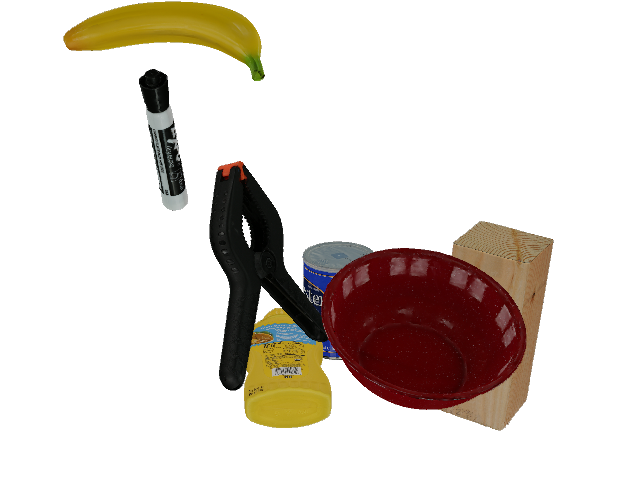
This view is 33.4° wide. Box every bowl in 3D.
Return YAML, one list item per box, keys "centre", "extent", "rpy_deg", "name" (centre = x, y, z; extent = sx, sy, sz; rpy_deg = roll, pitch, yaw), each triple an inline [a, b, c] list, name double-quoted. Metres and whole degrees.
- centre: [0.078, 0.080, 0.844]
  extent: [0.162, 0.055, 0.162]
  rpy_deg: [5, 41, -4]
  name: "bowl"

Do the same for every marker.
- centre: [-0.108, -0.069, 0.737]
  extent: [0.020, 0.020, 0.121]
  rpy_deg: [0, -42, 2]
  name: "marker"

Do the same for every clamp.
- centre: [-0.057, 0.027, 1.040]
  extent: [0.036, 0.210, 0.164]
  rpy_deg: [-10, 0, 35]
  name: "clamp"

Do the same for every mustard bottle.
- centre: [-0.044, 0.137, 1.240]
  extent: [0.096, 0.058, 0.191]
  rpy_deg: [-3, 30, -5]
  name: "mustard bottle"

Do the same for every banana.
- centre: [-0.133, -0.188, 0.962]
  extent: [0.198, 0.037, 0.069]
  rpy_deg: [10, 46, 17]
  name: "banana"

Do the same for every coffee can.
- centre: [0.026, 0.085, 1.519]
  extent: [0.103, 0.140, 0.103]
  rpy_deg: [0, 21, 0]
  name: "coffee can"

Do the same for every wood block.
- centre: [0.194, 0.095, 1.209]
  extent: [0.090, 0.206, 0.090]
  rpy_deg: [16, 24, 25]
  name: "wood block"
